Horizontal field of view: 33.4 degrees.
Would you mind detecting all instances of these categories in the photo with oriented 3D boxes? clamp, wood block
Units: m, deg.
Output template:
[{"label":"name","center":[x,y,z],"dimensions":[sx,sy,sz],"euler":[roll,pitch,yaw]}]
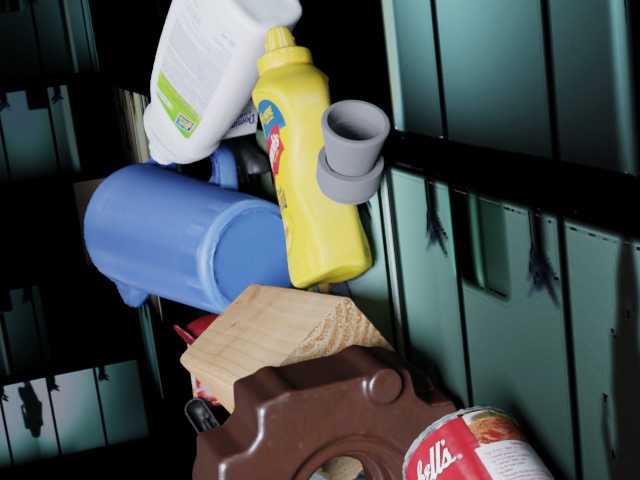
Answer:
[{"label":"clamp","center":[-0.090,-0.082,1.098],"dimensions":[0.171,0.039,0.120],"euler":[-116,30,-42]},{"label":"wood block","center":[-0.020,0.097,0.773],"dimensions":[0.090,0.090,0.206],"euler":[48,165,-14]},{"label":"clamp","center":[-0.071,0.264,1.093],"dimensions":[0.210,0.036,0.164],"euler":[56,176,-8]}]

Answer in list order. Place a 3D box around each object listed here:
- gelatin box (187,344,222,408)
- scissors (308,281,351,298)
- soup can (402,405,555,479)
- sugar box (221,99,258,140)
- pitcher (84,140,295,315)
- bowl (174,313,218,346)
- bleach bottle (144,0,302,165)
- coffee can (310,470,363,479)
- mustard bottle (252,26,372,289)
[{"label":"gelatin box","center":[-0.097,0.141,1.174],"dimensions":[0.030,0.089,0.073],"euler":[-130,33,-58]},{"label":"scissors","center":[-0.006,0.001,0.888],"dimensions":[0.096,0.016,0.202],"euler":[137,121,-70]},{"label":"soup can","center":[0.091,0.141,0.527],"dimensions":[0.102,0.068,0.068],"euler":[-120,25,-49]},{"label":"sugar box","center":[-0.086,-0.189,0.970],"dimensions":[0.093,0.048,0.176],"euler":[56,152,39]},{"label":"pitcher","center":[-0.119,-0.009,1.020],"dimensions":[0.243,0.144,0.149],"euler":[14,134,55]},{"label":"bowl","center":[-0.063,0.119,1.018],"dimensions":[0.162,0.055,0.162],"euler":[42,169,10]},{"label":"bleach bottle","center":[-0.104,-0.145,0.914],"dimensions":[0.102,0.068,0.251],"euler":[53,145,7]},{"label":"coffee can","center":[0.009,0.226,0.818],"dimensions":[0.140,0.102,0.103],"euler":[123,135,-69]},{"label":"mustard bottle","center":[-0.011,-0.064,0.782],"dimensions":[0.096,0.058,0.191],"euler":[127,131,-77]}]
